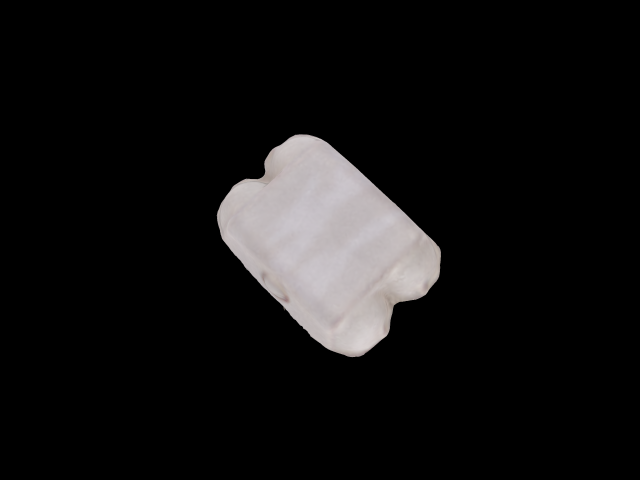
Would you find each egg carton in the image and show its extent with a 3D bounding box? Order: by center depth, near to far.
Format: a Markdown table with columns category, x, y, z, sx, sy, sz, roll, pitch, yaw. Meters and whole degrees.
| category | x | y | z | sx | sy | sz | roll | pitch | yaw |
| --- | --- | --- | --- | --- | --- | --- | --- | --- | --- |
| egg carton | 0.004 | 0.001 | 0.400 | 0.150 | 0.069 | 0.107 | 43 | 78 | 11 |
